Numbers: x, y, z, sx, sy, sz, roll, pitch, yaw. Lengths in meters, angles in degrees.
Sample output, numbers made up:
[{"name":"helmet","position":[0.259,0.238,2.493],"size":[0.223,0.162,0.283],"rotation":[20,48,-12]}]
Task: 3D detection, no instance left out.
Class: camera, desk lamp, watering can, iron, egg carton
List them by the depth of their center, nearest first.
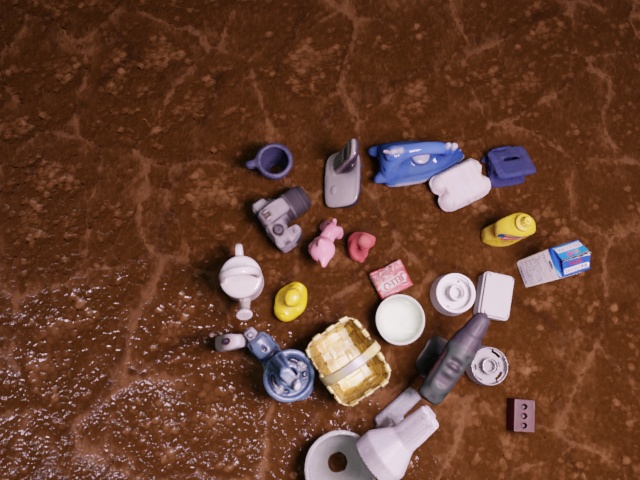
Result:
[{"name":"desk lamp","position":[0.178,0.434,1.286],"size":[0.203,0.213,0.118],"rotation":[-40,84,-10]},{"name":"watering can","position":[-0.181,0.095,1.335],"size":[0.101,0.194,0.173],"rotation":[-28,82,-8]},{"name":"camera","position":[-0.082,-0.063,1.420],"size":[0.137,0.101,0.143],"rotation":[-36,83,-9]},{"name":"iron","position":[0.260,-0.217,1.452],"size":[0.258,0.141,0.118],"rotation":[-9,80,-6]},{"name":"egg carton","position":[0.362,-0.141,1.482],"size":[0.150,0.069,0.107],"rotation":[-28,82,-8]}]

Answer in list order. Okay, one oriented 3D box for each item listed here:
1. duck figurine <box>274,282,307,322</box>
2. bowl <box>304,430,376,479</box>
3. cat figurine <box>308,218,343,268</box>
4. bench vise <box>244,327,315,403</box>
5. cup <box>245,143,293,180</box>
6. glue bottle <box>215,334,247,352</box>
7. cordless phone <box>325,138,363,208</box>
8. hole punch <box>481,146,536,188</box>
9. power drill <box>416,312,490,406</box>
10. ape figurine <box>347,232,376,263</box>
[{"name":"duck figurine","position":[-0.071,0.147,1.388],"size":[0.077,0.086,0.105],"rotation":[31,79,2]},{"name":"bowl","position":[0.046,0.524,1.330],"size":[0.167,0.074,0.167],"rotation":[1,79,-4]},{"name":"cat figurine","position":[0.013,0.005,1.405],"size":[0.067,0.117,0.128],"rotation":[24,79,1]},{"name":"bench vise","position":[-0.101,0.290,1.290],"size":[0.207,0.219,0.121],"rotation":[29,79,2]},{"name":"cup","position":[-0.127,-0.185,1.443],"size":[0.118,0.095,0.092],"rotation":[-9,80,-6]},{"name":"glue bottle","position":[-0.208,0.235,1.317],"size":[0.078,0.173,0.037],"rotation":[-8,80,-5]},{"name":"cordless phone","position":[0.063,-0.163,1.406],"size":[0.094,0.185,0.147],"rotation":[0,79,-4]},{"name":"hole punch","position":[0.490,-0.198,1.490],"size":[0.108,0.091,0.101],"rotation":[-11,80,-6]},{"name":"power drill","position":[0.296,0.270,1.328],"size":[0.075,0.208,0.230],"rotation":[33,79,3]},{"name":"ape figurine","position":[0.105,0.010,1.423],"size":[0.078,0.092,0.076],"rotation":[-25,82,-8]}]
